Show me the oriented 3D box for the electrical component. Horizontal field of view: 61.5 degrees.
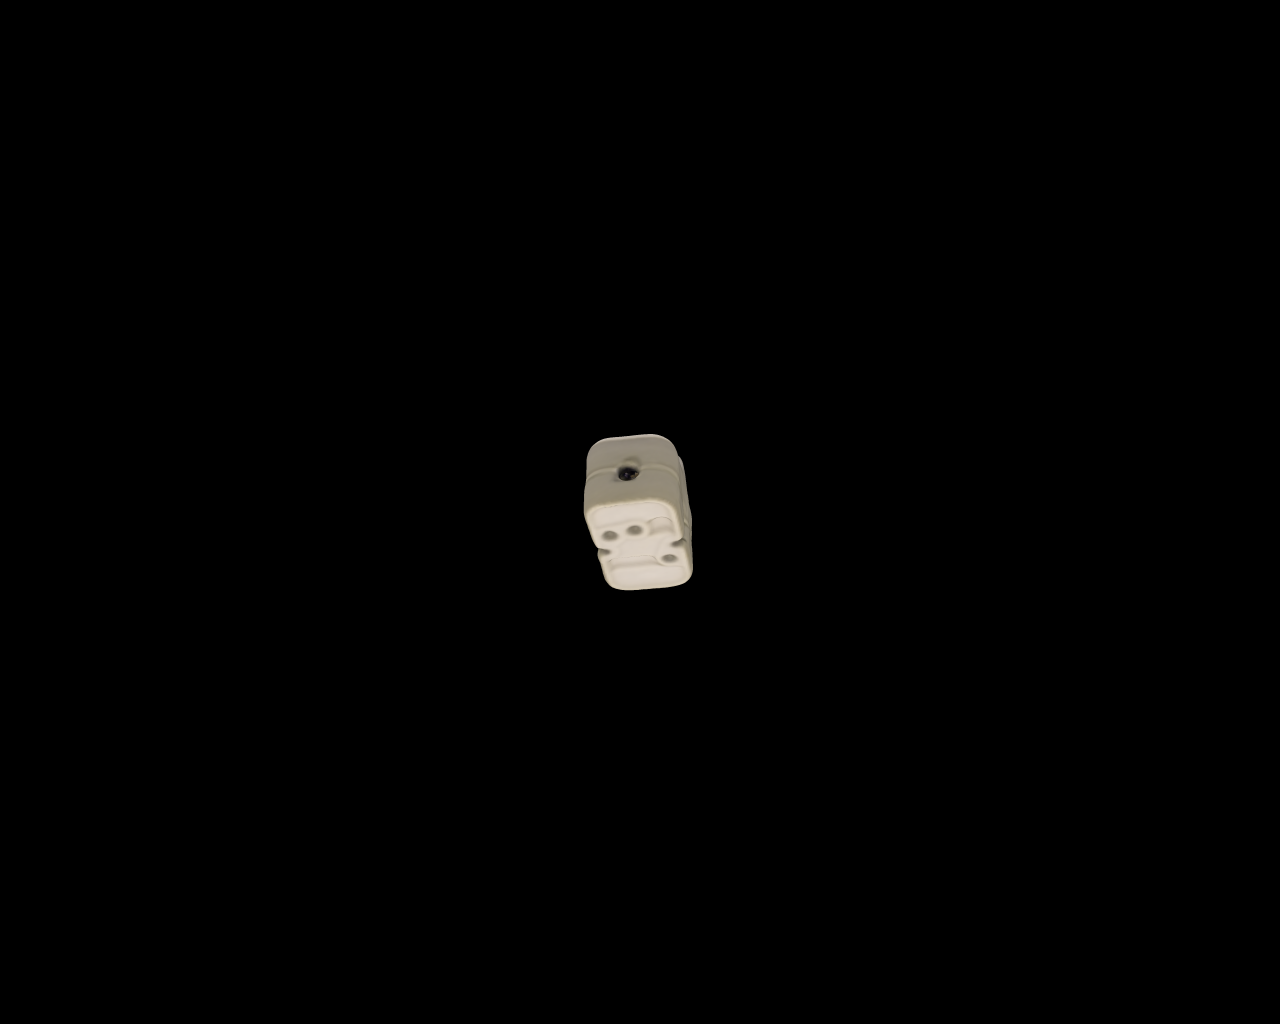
[{"bbox_3d":[0.001,-0.003,0.650,0.054,0.059,0.095,-6,-36,8],"label":"electrical component"}]
